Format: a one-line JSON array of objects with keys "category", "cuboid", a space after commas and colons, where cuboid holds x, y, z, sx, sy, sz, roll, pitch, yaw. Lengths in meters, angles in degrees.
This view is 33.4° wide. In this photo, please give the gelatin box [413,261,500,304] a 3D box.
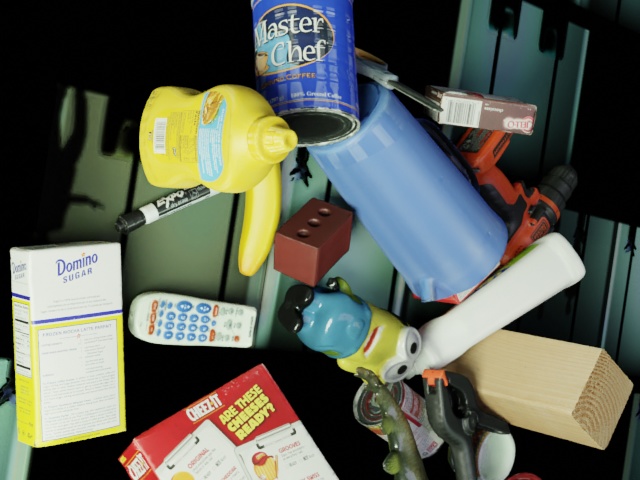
[{"category": "gelatin box", "cuboid": [0.159, 0.038, 1.276, 0.089, 0.073, 0.030, -39, 118, -31]}]

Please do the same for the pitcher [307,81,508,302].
[{"category": "pitcher", "cuboid": [0.096, -0.063, 1.181, 0.145, 0.149, 0.242, -38, 121, 5]}]

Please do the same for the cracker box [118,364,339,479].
[{"category": "cracker box", "cuboid": [-0.069, 0.253, 1.035, 0.163, 0.072, 0.214, -27, 77, -37]}]

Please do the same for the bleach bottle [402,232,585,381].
[{"category": "bleach bottle", "cuboid": [0.191, 0.088, 1.271, 0.250, 0.103, 0.068, -33, 85, -15]}]

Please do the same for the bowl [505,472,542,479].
[{"category": "bowl", "cuboid": [0.236, 0.378, 1.395, 0.161, 0.055, 0.162, -6, 99, -41]}]

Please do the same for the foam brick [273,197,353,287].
[{"category": "foam brick", "cuboid": [-0.007, 0.001, 1.118, 0.078, 0.053, 0.051, -46, 150, -45]}]

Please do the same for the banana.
[{"category": "banana", "cuboid": [-0.072, -0.064, 1.088, 0.069, 0.037, 0.198, -17, 106, -17]}]

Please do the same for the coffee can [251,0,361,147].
[{"category": "coffee can", "cuboid": [-0.015, -0.175, 1.053, 0.102, 0.103, 0.140, 10, 71, -42]}]

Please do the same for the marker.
[{"category": "marker", "cuboid": [-0.147, -0.034, 1.032, 0.120, 0.020, 0.020, -28, 112, -36]}]

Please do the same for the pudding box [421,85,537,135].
[{"category": "pudding box", "cuboid": [0.182, -0.150, 1.231, 0.113, 0.090, 0.039, 8, 102, -9]}]

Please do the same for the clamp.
[{"category": "clamp", "cuboid": [0.162, 0.221, 1.235, 0.171, 0.039, 0.120, 49, 46, -31]}]

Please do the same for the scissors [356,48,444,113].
[{"category": "scissors", "cuboid": [0.050, -0.170, 1.092, 0.096, 0.202, 0.016, 11, 110, -19]}]

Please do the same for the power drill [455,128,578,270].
[{"category": "power drill", "cuboid": [0.249, -0.077, 1.353, 0.184, 0.057, 0.187, -51, 125, -24]}]

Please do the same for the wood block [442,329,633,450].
[{"category": "wood block", "cuboid": [0.254, 0.173, 1.286, 0.090, 0.207, 0.090, 44, 66, -36]}]

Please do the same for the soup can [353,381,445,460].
[{"category": "soup can", "cuboid": [0.095, 0.206, 1.242, 0.102, 0.069, 0.068, 41, 68, -38]}]

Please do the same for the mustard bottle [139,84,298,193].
[{"category": "mustard bottle", "cuboid": [-0.089, -0.091, 0.960, 0.058, 0.192, 0.096, 2, 93, -42]}]

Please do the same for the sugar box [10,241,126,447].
[{"category": "sugar box", "cuboid": [-0.226, 0.091, 0.960, 0.093, 0.048, 0.176, -5, 95, -41]}]
